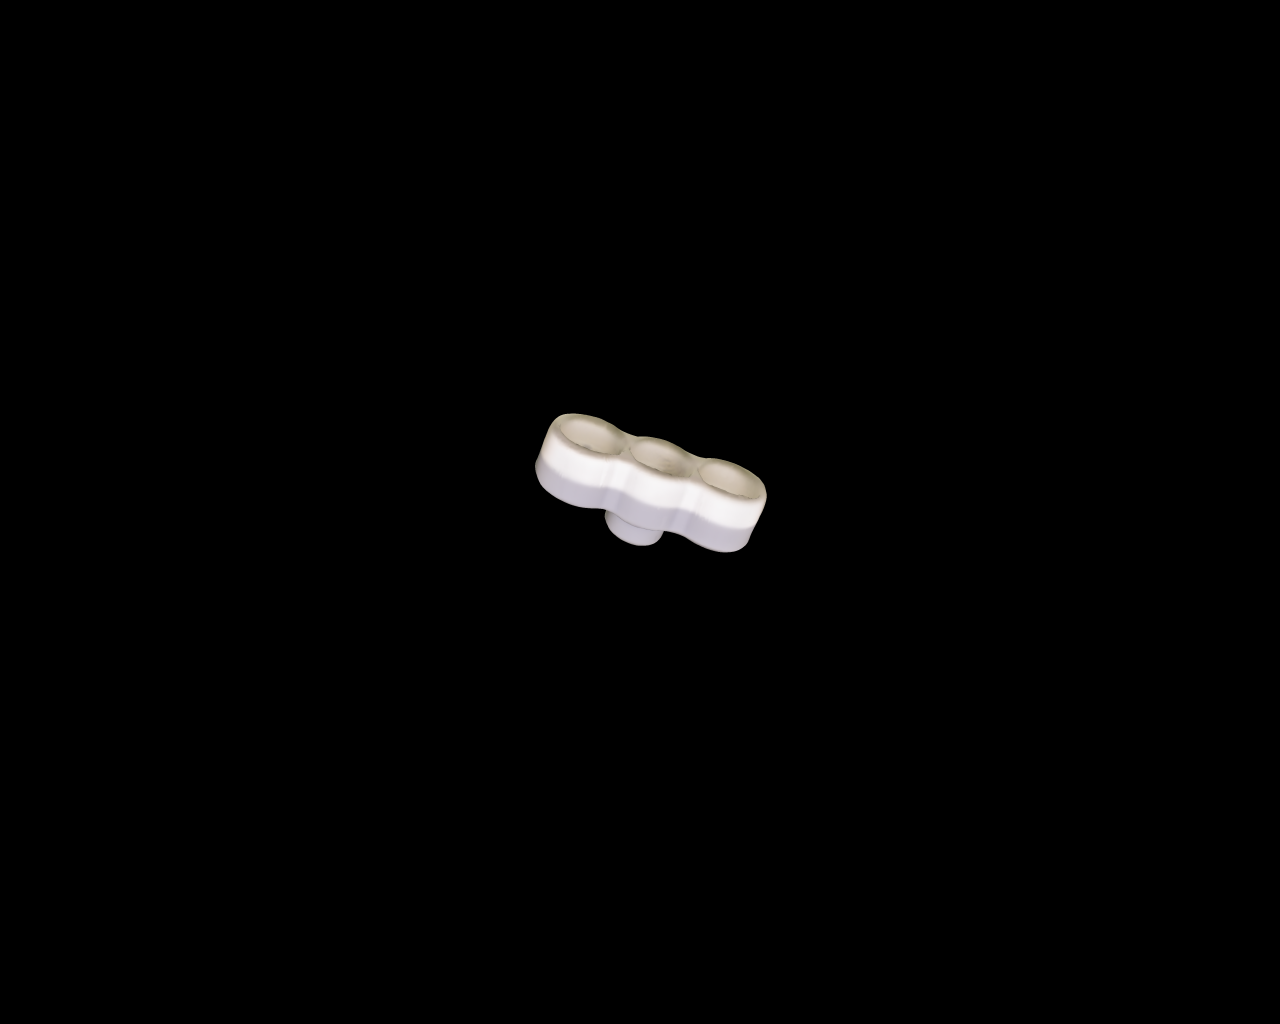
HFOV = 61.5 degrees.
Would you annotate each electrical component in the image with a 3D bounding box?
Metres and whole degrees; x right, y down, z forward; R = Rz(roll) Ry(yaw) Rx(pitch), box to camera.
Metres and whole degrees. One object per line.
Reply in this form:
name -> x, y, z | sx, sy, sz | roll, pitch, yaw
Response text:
electrical component -> 0.001, -0.003, 0.650 | 0.138, 0.073, 0.052 | 18, 29, -10
